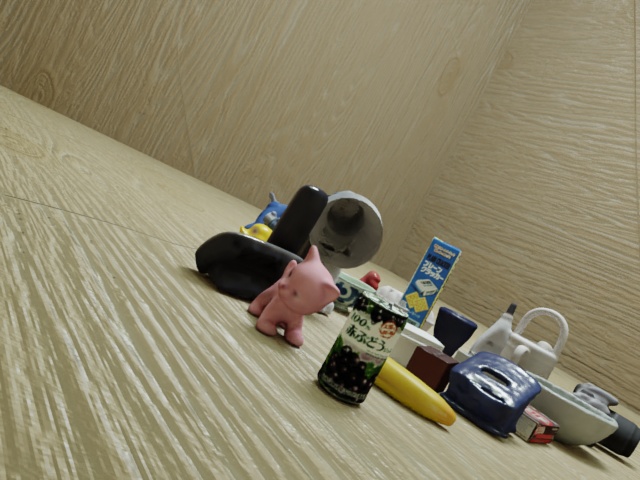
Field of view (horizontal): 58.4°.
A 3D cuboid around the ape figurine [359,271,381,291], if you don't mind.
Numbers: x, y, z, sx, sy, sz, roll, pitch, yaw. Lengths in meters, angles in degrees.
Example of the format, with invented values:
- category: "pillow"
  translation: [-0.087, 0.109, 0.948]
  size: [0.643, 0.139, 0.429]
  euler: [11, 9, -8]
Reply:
- category: "ape figurine"
  translation: [0.103, 0.112, 1.282]
  size: [0.075, 0.092, 0.078]
  euler: [30, 4, 42]

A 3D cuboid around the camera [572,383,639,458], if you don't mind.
- category: "camera"
  translation: [0.538, 0.344, 1.091]
  size: [0.136, 0.101, 0.144]
  euler: [29, 3, 28]

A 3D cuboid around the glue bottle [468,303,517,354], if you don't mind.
- category: "glue bottle"
  translation: [0.389, 0.216, 1.259]
  size: [0.078, 0.173, 0.037]
  euler: [28, 3, 7]

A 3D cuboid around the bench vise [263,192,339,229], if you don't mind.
- category: "bench vise"
  translation: [-0.020, -0.023, 1.254]
  size: [0.207, 0.220, 0.121]
  euler: [27, 3, -6]

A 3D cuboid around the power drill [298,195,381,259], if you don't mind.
- category: "power drill"
  translation: [0.011, 0.004, 1.161]
  size: [0.075, 0.208, 0.231]
  euler: [30, 4, 43]

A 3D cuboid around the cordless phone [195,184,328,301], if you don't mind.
- category: "cordless phone"
  translation: [-0.076, -0.008, 0.810]
  size: [0.148, 0.185, 0.093]
  euler: [25, 4, -43]

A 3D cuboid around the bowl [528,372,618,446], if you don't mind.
- category: "bowl"
  translation: [0.404, 0.296, 0.968]
  size: [0.167, 0.075, 0.167]
  euler: [27, 3, -1]

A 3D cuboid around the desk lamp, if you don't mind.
- category: "desk lamp"
  translation: [0.016, 0.014, 0.990]
  size: [0.118, 0.213, 0.203]
  euler: [27, 3, -8]

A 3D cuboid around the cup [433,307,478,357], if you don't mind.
- category: "cup"
  translation: [0.290, 0.208, 1.268]
  size: [0.091, 0.095, 0.118]
  euler: [29, 3, 25]

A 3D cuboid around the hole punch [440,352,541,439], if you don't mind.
- category: "hole punch"
  translation: [0.239, 0.209, 0.796]
  size: [0.108, 0.091, 0.101]
  euler: [30, 3, 36]

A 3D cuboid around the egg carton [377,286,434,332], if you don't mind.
- category: "egg carton"
  translation: [0.200, 0.169, 1.386]
  size: [0.151, 0.069, 0.107]
  euler: [27, 3, -20]

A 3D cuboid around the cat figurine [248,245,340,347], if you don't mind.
- category: "cat figurine"
  translation: [-0.027, 0.061, 0.696]
  size: [0.067, 0.118, 0.127]
  euler: [26, 3, -21]

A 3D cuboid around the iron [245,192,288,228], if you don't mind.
- category: "iron"
  translation: [-0.051, -0.003, 1.398]
  size: [0.258, 0.141, 0.118]
  euler: [27, 3, -2]

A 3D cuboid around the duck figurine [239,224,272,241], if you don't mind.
- category: "duck figurine"
  translation: [-0.114, 0.014, 1.049]
  size: [0.105, 0.086, 0.077]
  euler: [27, 3, -15]

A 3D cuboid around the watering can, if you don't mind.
- category: "watering can"
  translation: [0.417, 0.226, 1.136]
  size: [0.100, 0.194, 0.173]
  euler: [28, 3, 14]
